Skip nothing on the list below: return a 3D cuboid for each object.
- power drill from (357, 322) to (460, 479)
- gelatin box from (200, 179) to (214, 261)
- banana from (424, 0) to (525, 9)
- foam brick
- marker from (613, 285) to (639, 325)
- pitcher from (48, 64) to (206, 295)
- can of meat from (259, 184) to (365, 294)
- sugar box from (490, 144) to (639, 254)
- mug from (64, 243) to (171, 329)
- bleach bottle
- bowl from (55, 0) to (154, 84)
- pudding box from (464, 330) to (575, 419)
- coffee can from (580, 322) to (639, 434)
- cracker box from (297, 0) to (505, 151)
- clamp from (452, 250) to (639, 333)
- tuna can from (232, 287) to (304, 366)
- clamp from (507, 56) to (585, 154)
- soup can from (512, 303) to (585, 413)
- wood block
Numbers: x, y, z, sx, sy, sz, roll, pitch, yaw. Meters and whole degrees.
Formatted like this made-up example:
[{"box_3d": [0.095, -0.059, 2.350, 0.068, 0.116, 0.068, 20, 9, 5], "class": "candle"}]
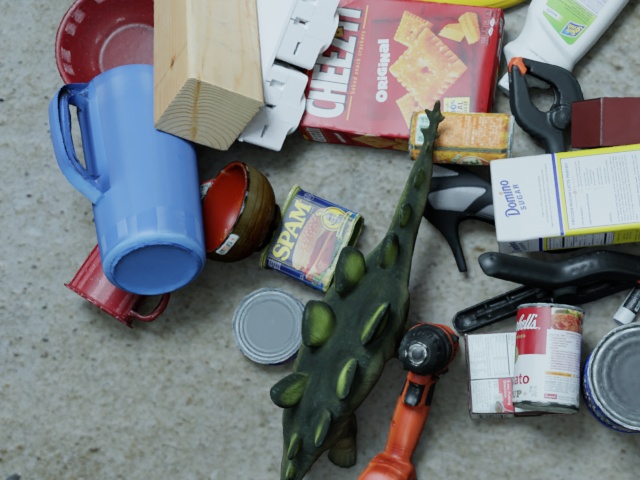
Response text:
[{"box_3d": [0.091, 0.174, 1.086, 0.057, 0.184, 0.188, 20, 93, 15], "class": "power drill"}, {"box_3d": [-0.114, -0.027, 1.235, 0.073, 0.030, 0.089, -17, 77, 8], "class": "gelatin box"}, {"box_3d": [0.184, -0.291, 1.229, 0.198, 0.037, 0.069, -15, 58, 6], "class": "banana"}, {"box_3d": [0.298, -0.121, 1.104, 0.053, 0.078, 0.051, 0, 94, -10], "class": "foam brick"}, {"box_3d": [0.352, 0.038, 1.137, 0.020, 0.020, 0.121, 33, 87, 15], "class": "marker"}, {"box_3d": [-0.201, -0.067, 1.159, 0.149, 0.145, 0.243, -13, 54, -1], "class": "pitcher"}, {"box_3d": [-0.008, 0.002, 1.196, 0.084, 0.057, 0.102, 24, 84, 12], "class": "can of meat"}, {"box_3d": [0.262, -0.041, 1.066, 0.176, 0.048, 0.093, -6, 66, 13], "class": "sugar box"}, {"box_3d": [-0.220, 0.048, 1.209, 0.117, 0.093, 0.081, 29, 80, 24], "class": "mug"}, {"box_3d": [0.280, -0.268, 1.190, 0.102, 0.068, 0.251, 38, 90, 12], "class": "bleach bottle"}, {"box_3d": [-0.234, -0.229, 1.285, 0.162, 0.055, 0.162, -2, 78, 11], "class": "bowl"}, {"box_3d": [0.212, 0.141, 1.133, 0.113, 0.039, 0.090, -4, 75, 9], "class": "pudding box"}, {"box_3d": [0.314, 0.140, 1.061, 0.103, 0.140, 0.103, -2, 79, 10], "class": "coffee can"}, {"box_3d": [0.091, -0.186, 1.205, 0.214, 0.072, 0.164, 8, 80, 12], "class": "cracker box"}, {"box_3d": [0.243, 0.041, 1.099, 0.210, 0.164, 0.036, -11, 65, -1], "class": "clamp"}, {"box_3d": [-0.053, 0.098, 1.196, 0.086, 0.033, 0.086, -2, 78, 11], "class": "tuna can"}, {"box_3d": [0.256, -0.122, 1.157, 0.171, 0.039, 0.120, 41, 86, -5], "class": "clamp"}, {"box_3d": [0.231, 0.120, 1.078, 0.068, 0.068, 0.102, 3, 77, 11], "class": "soup can"}, {"box_3d": [-0.126, -0.214, 1.174, 0.091, 0.090, 0.206, -44, 40, 42], "class": "wood block"}]
